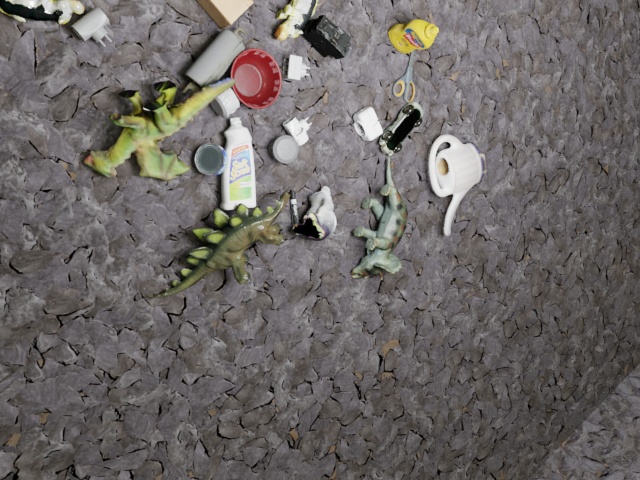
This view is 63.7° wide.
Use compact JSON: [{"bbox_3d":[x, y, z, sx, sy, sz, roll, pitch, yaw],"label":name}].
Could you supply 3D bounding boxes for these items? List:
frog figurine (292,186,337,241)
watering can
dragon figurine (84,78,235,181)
[{"bbox_3d":[0.005,-0.079,1.566,0.123,0.134,0.163,29,48,6],"label":"frog figurine"},{"bbox_3d":[0.478,-0.204,1.798,0.226,0.104,0.343,-20,107,-24],"label":"watering can"},{"bbox_3d":[-0.398,-0.266,1.322,0.412,0.124,0.237,-17,134,-18],"label":"dragon figurine"}]
